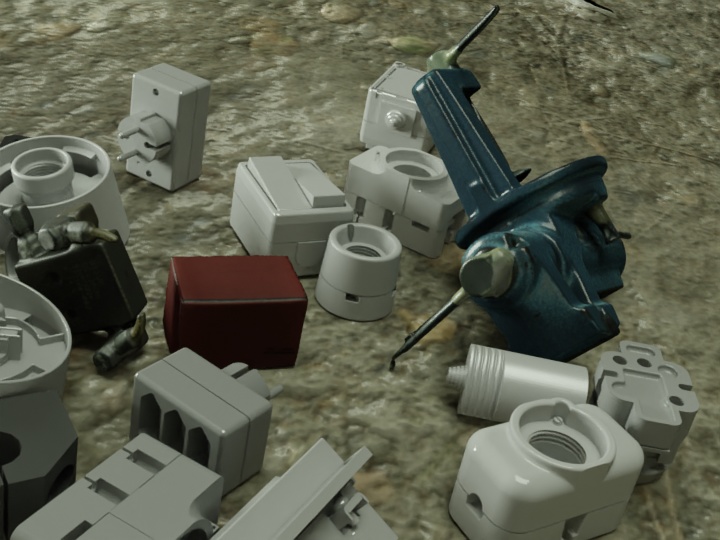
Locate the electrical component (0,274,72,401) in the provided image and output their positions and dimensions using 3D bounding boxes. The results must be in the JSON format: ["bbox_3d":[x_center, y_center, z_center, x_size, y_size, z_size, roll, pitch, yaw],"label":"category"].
[{"bbox_3d":[-0.206,0.043,0.575,0.099,0.064,0.099,8,30,-5],"label":"electrical component"}]

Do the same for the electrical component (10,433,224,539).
[{"bbox_3d":[-0.106,0.125,0.488,0.056,0.050,0.089,24,32,20],"label":"electrical component"}]

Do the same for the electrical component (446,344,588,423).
[{"bbox_3d":[0.093,0.072,0.651,0.081,0.043,0.043,12,31,1],"label":"electrical component"}]

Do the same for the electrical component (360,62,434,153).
[{"bbox_3d":[0.041,-0.137,0.961,0.062,0.061,0.096,18,31,11],"label":"electrical component"}]

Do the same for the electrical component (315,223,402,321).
[{"bbox_3d":[0.000,0.000,0.734,0.055,0.047,0.055,9,31,-5],"label":"electrical component"}]

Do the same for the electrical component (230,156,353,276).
[{"bbox_3d":[-0.052,-0.044,0.776,0.062,0.061,0.096,-5,35,-26],"label":"electrical component"}]

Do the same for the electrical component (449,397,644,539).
[{"bbox_3d":[0.101,0.110,0.576,0.095,0.059,0.053,-9,36,-30],"label":"electrical component"}]

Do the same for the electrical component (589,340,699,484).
[{"bbox_3d":[0.162,0.088,0.635,0.058,0.057,0.078,11,30,-2],"label":"electrical component"}]

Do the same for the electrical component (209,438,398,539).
[{"bbox_3d":[-0.039,0.137,0.471,0.063,0.079,0.121,48,38,3],"label":"electrical component"}]

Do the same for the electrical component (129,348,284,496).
[{"bbox_3d":[-0.074,0.075,0.585,0.066,0.047,0.077,29,35,26],"label":"electrical component"}]

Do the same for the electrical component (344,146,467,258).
[{"bbox_3d":[0.037,-0.058,0.834,0.089,0.055,0.050,26,33,22],"label":"electrical component"}]

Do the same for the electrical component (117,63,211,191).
[{"bbox_3d":[-0.157,-0.103,0.815,0.047,0.083,0.076,24,33,20],"label":"electrical component"}]

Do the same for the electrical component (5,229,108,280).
[{"bbox_3d":[-0.187,-0.006,0.688,0.065,0.044,0.044,-9,36,-39],"label":"electrical component"}]

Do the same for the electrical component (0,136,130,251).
[{"bbox_3d":[-0.212,-0.047,0.740,0.099,0.064,0.099,0,38,0],"label":"electrical component"}]
